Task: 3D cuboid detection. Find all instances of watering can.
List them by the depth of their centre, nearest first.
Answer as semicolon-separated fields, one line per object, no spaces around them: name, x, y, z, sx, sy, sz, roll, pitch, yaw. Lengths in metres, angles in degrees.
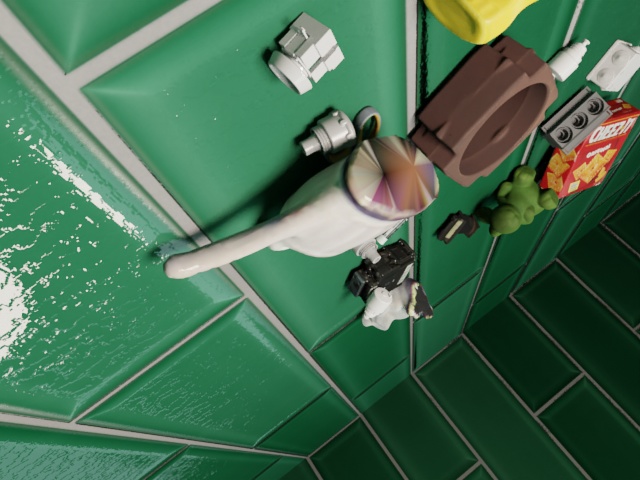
watering can;0.002;-0.031;0.626;0.351;0.104;0.221;-19;172;-44

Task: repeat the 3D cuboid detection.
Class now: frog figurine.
frog figurine;0.176;0.155;1.259;0.158;0.122;0.138;-12;-178;35
